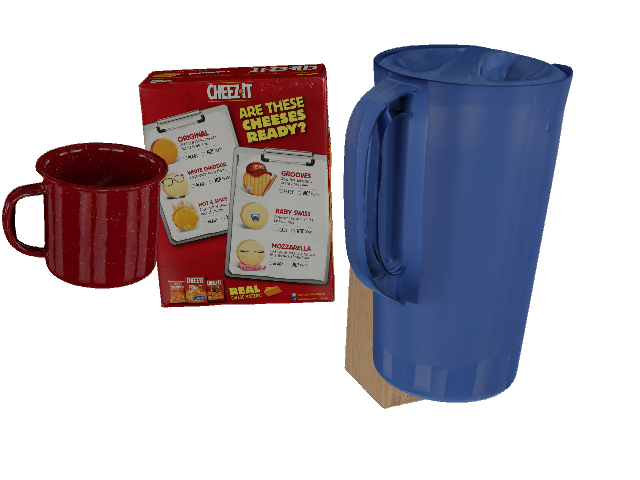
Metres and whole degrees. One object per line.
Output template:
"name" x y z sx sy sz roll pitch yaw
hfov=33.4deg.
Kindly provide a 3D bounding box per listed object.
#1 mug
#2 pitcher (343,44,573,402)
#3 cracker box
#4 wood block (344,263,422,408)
"mug" -0.169 -0.016 0.770 0.117 0.081 0.093 -7 27 -26
"pitcher" 0.089 -0.011 0.751 0.149 0.243 0.145 3 21 1
"cracker box" -0.071 -0.049 0.979 0.164 0.214 0.072 -2 21 2
"wood block" 0.088 0.056 1.101 0.090 0.206 0.091 -8 25 -24
